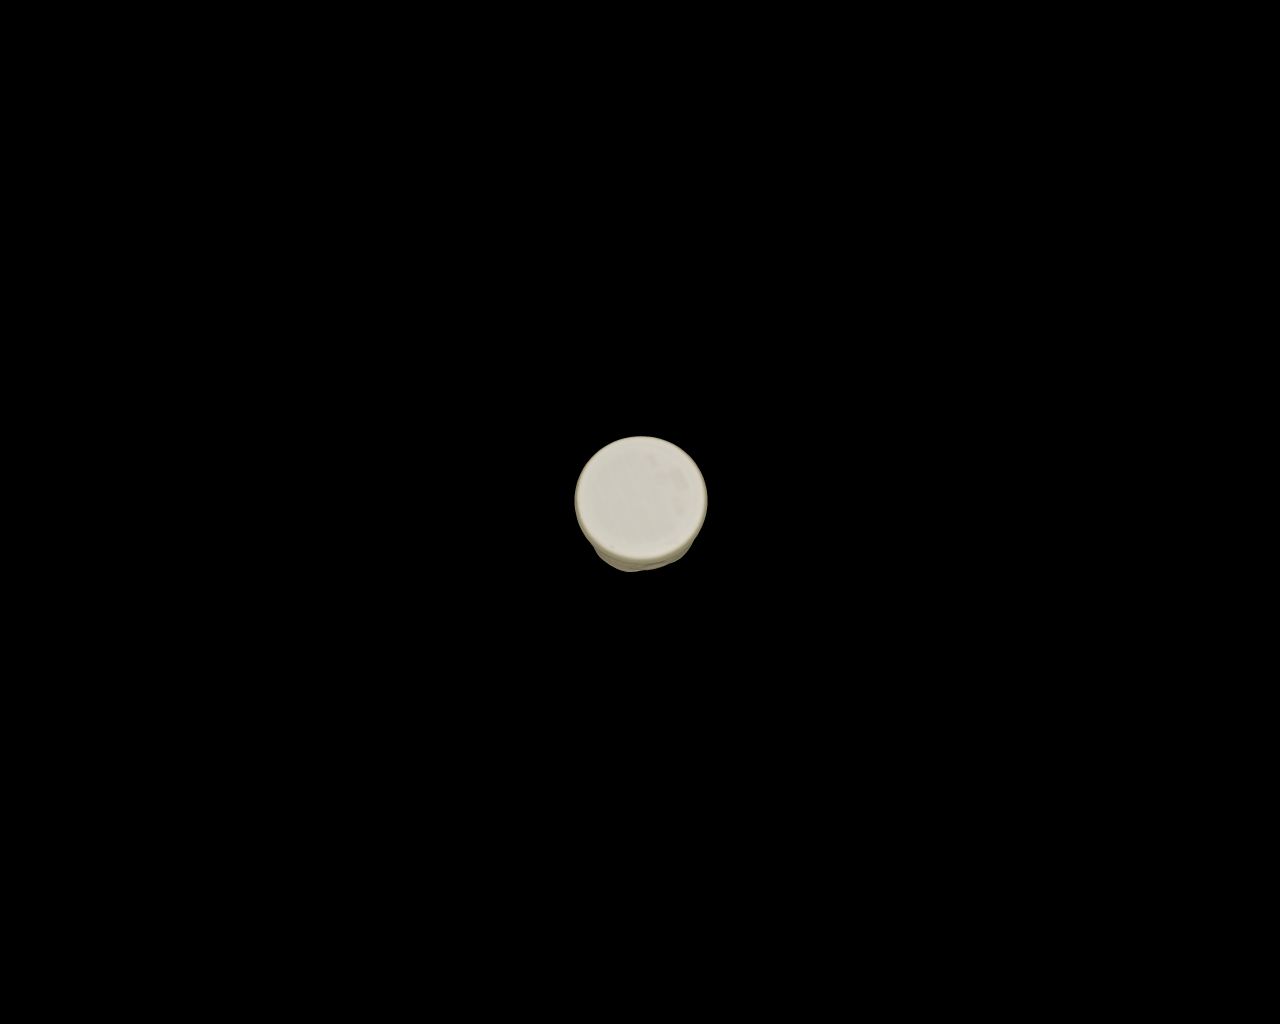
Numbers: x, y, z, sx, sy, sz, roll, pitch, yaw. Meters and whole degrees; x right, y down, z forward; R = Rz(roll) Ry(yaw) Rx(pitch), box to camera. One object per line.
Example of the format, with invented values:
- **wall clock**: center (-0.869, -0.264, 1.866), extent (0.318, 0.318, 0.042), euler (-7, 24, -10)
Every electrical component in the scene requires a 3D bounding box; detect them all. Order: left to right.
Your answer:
- **electrical component**: center (0.001, -0.003, 0.650), extent (0.080, 0.080, 0.051), euler (0, -16, 0)
